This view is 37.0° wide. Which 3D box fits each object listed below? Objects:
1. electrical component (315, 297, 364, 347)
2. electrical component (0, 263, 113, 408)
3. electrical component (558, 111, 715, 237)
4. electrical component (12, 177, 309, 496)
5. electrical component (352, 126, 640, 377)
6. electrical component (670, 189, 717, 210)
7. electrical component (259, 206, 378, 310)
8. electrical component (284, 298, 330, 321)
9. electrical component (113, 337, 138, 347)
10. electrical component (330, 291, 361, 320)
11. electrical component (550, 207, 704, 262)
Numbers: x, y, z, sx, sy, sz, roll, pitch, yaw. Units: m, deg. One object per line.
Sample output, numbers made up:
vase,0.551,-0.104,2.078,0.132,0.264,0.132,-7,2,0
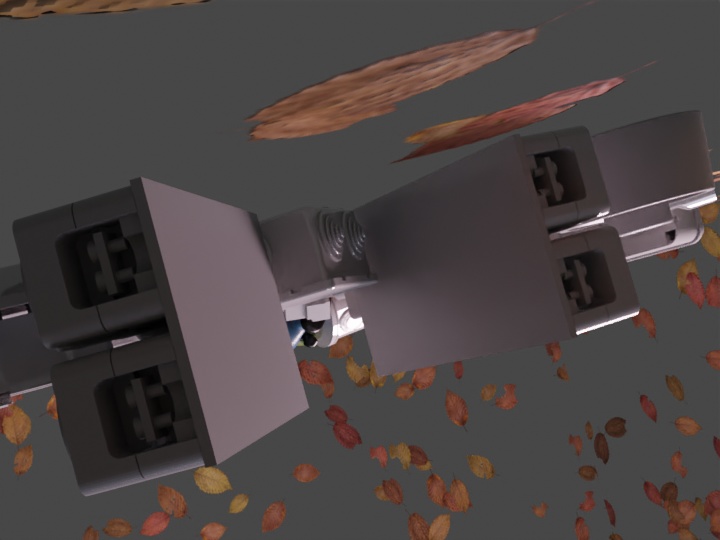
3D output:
electrical component,-0.029,0.030,1.032,0.051,0.080,0.080,-20,179,-27
electrical component,-0.183,0.036,0.514,0.121,0.063,0.079,-14,177,-23
electrical component,0.167,-0.053,0.671,0.108,0.060,0.108,-16,177,-1
electrical component,-0.081,0.027,0.474,0.060,0.105,0.186,-16,177,7
electrical component,0.068,-0.005,0.626,0.060,0.105,0.186,-14,177,-32
electrical component,0.210,-0.064,0.748,0.057,0.058,0.078,-19,176,14
electrical component,-0.047,-0.003,0.624,0.100,0.048,0.100,-17,177,17
electrical component,-0.056,0.016,0.876,0.055,0.048,0.066,-9,131,-10
electrical component,-0.156,0.023,0.638,0.099,0.064,0.099,-19,164,-6
electrical component,0.000,0.000,0.754,0.077,0.065,0.047,-18,176,41
electrical component,0.207,-0.046,0.858,0.113,0.078,0.057,-18,173,39
